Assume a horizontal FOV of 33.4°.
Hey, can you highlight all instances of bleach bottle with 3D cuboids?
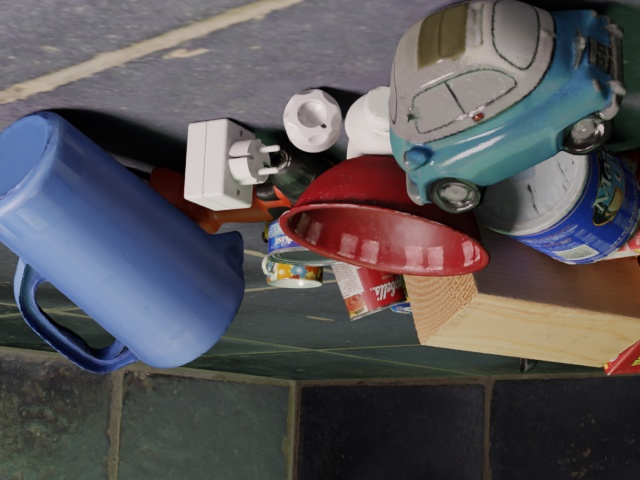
[{"bbox_3d":[0.060,-0.065,0.869,0.103,0.068,0.250,0,166,11],"label":"bleach bottle"}]

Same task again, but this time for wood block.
[{"bbox_3d":[0.188,0.047,0.960,0.205,0.091,0.090,10,141,-28],"label":"wood block"}]

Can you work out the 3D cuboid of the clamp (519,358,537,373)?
[{"bbox_3d":[0.222,0.051,1.213,0.120,0.171,0.039,30,165,-8],"label":"clamp"}]

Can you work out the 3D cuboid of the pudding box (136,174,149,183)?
[{"bbox_3d":[-0.189,-0.008,1.058,0.039,0.113,0.089,-2,168,38],"label":"pudding box"}]

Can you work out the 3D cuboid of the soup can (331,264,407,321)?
[{"bbox_3d":[0.049,0.032,1.198,0.068,0.102,0.068,-20,176,-2],"label":"soup can"}]

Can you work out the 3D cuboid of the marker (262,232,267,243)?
[{"bbox_3d":[-0.023,0.003,1.320,0.120,0.020,0.020,12,165,-39],"label":"marker"}]

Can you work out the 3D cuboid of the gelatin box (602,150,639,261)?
[{"bbox_3d":[0.265,-0.031,0.925,0.030,0.089,0.073,14,164,-39],"label":"gelatin box"}]

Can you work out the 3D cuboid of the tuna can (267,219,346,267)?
[{"bbox_3d":[-0.007,0.001,0.998,0.086,0.034,0.086,0,169,0],"label":"tuna can"}]

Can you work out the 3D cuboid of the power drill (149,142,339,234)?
[{"bbox_3d":[-0.064,-0.044,1.005,0.188,0.057,0.184,-2,165,23],"label":"power drill"}]

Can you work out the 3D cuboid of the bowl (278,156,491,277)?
[{"bbox_3d":[0.053,-0.021,0.809,0.162,0.055,0.162,11,164,3],"label":"bowl"}]

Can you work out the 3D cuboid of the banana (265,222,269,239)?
[{"bbox_3d":[-0.020,-0.020,1.176,0.069,0.037,0.198,-17,177,-19],"label":"banana"}]

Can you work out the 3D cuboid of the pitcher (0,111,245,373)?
[{"bbox_3d":[-0.192,0.008,0.927,0.145,0.149,0.242,-8,142,35],"label":"pitcher"}]

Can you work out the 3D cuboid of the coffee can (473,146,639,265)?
[{"bbox_3d":[0.187,-0.042,0.854,0.103,0.103,0.140,-5,166,32],"label":"coffee can"}]

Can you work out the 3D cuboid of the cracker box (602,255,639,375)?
[{"bbox_3d":[0.376,0.037,1.022,0.163,0.072,0.214,1,139,-28],"label":"cracker box"}]

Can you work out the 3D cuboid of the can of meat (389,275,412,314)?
[{"bbox_3d":[0.120,0.036,1.251,0.057,0.102,0.084,8,169,-28],"label":"can of meat"}]
